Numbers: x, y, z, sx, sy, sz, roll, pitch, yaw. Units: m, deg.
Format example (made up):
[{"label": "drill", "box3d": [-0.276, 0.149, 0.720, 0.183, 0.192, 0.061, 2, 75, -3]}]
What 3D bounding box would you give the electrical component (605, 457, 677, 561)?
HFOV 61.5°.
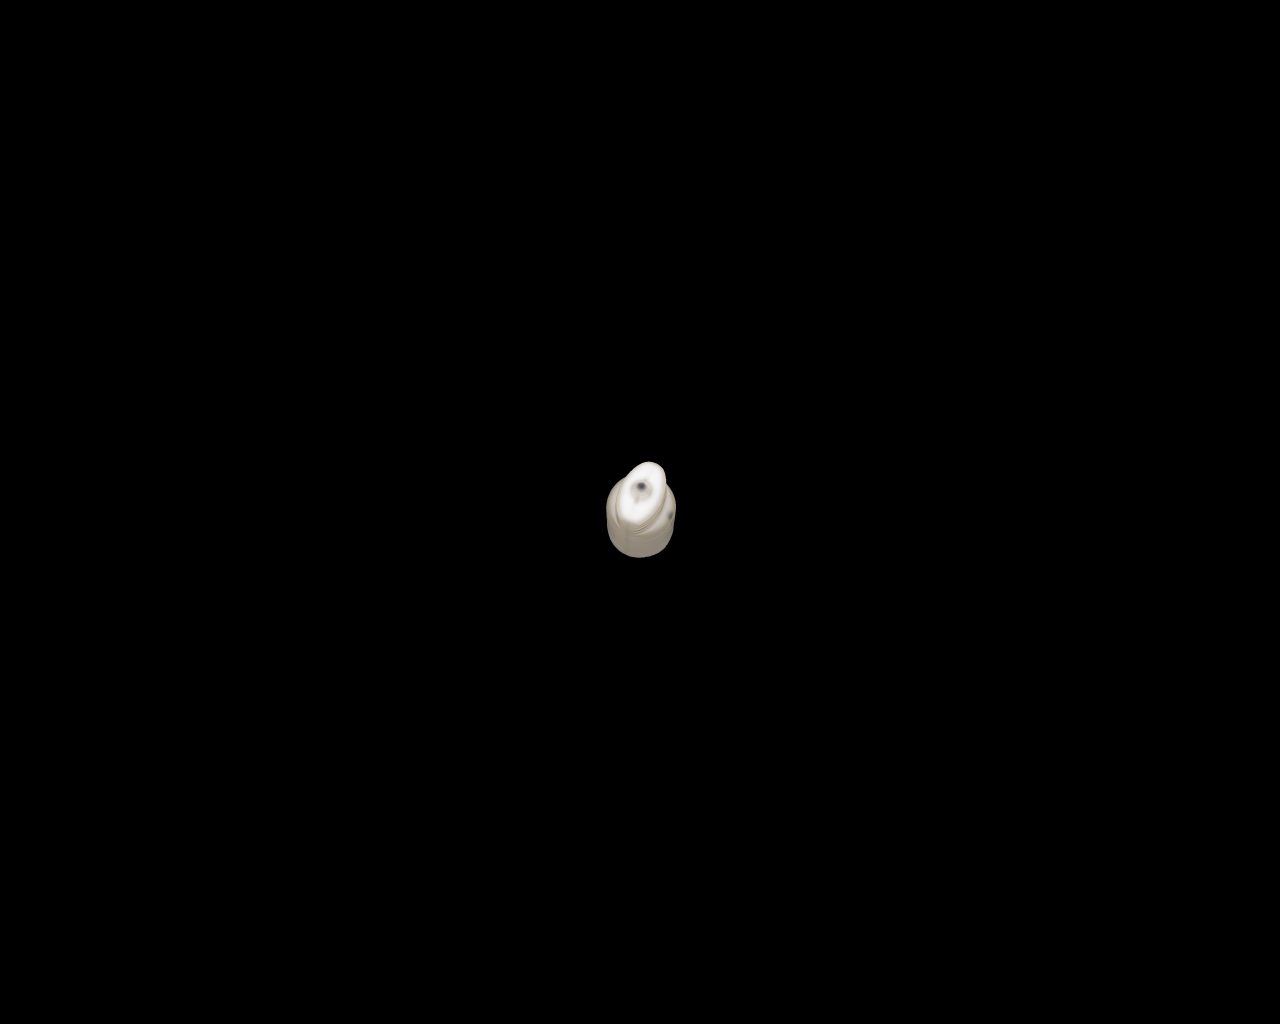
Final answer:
[{"label": "electrical component", "box3d": [0.001, -0.003, 0.650, 0.043, 0.043, 0.080, 0, -19, 0]}]
